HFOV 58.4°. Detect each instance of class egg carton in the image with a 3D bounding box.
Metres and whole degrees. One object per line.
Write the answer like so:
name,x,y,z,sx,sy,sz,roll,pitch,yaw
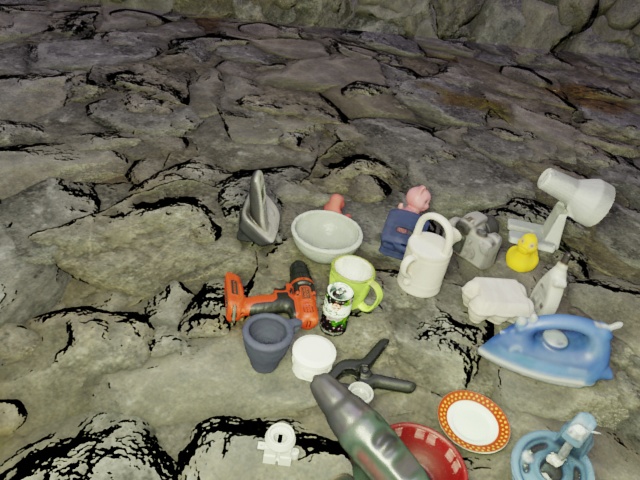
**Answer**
egg carton,0.389,0.135,1.256,0.150,0.069,0.107,3,37,-9

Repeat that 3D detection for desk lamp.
desk lamp,0.615,-0.077,1.472,0.203,0.213,0.118,12,36,3

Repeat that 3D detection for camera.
camera,0.403,-0.017,1.435,0.137,0.101,0.142,-21,47,-36

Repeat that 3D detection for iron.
iron,0.456,0.196,1.130,0.258,0.141,0.118,9,36,-2

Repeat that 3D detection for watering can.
watering can,0.243,0.021,1.267,0.100,0.194,0.173,23,38,17

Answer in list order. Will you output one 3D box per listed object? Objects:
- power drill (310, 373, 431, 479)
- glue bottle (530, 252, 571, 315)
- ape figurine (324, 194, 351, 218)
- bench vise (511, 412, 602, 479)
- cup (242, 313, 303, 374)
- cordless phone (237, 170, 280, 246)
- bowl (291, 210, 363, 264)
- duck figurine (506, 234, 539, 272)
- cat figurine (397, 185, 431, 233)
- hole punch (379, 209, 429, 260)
power drill,0.057,0.322,0.807,0.228,0.208,0.076,35,43,30
glue bottle,0.509,0.096,1.250,0.037,0.173,0.078,6,37,-6
ape figurine,0.039,-0.074,1.429,0.076,0.092,0.077,-18,45,-33
bench vise,0.370,0.316,0.884,0.121,0.220,0.208,23,38,17
cup,-0.087,0.191,1.043,0.118,0.095,0.091,-18,45,-32
cordless phone,-0.136,-0.094,1.334,0.094,0.185,0.147,8,36,-3
bowl,0.012,0.005,1.332,0.167,0.075,0.167,7,37,-5
duck figurine,0.513,0.021,1.424,0.077,0.086,0.105,31,41,26
cat figurine,0.238,-0.091,1.479,0.128,0.118,0.067,-25,49,-38
hole punch,0.205,-0.011,1.387,0.108,0.091,0.101,16,37,8
